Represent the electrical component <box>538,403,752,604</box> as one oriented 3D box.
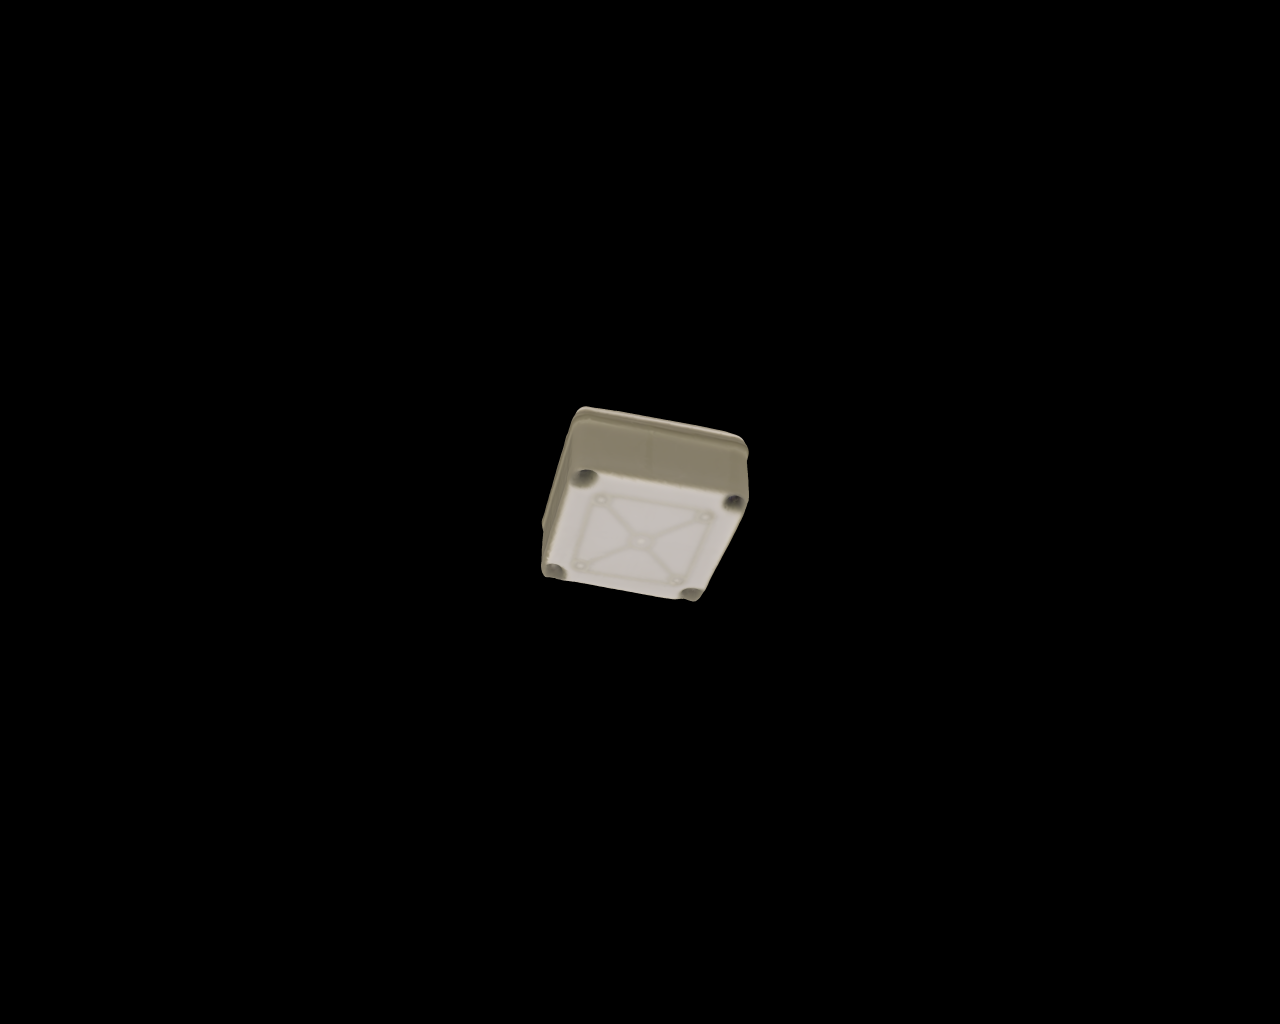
[{"bbox_3d":[0.001,-0.003,0.650,0.109,0.056,0.108,10,-43,-11],"label":"electrical component"}]
